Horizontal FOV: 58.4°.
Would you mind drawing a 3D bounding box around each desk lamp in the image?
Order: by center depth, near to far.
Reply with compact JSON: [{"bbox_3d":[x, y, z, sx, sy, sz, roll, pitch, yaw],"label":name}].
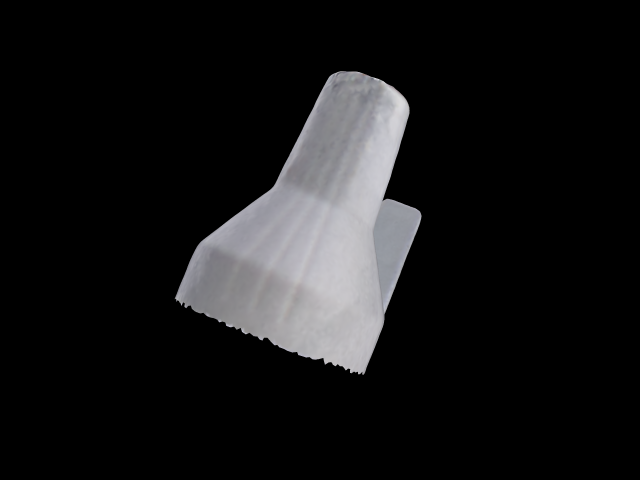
[{"bbox_3d":[0.004,0.001,0.400,0.117,0.213,0.203,20,66,10],"label":"desk lamp"}]
